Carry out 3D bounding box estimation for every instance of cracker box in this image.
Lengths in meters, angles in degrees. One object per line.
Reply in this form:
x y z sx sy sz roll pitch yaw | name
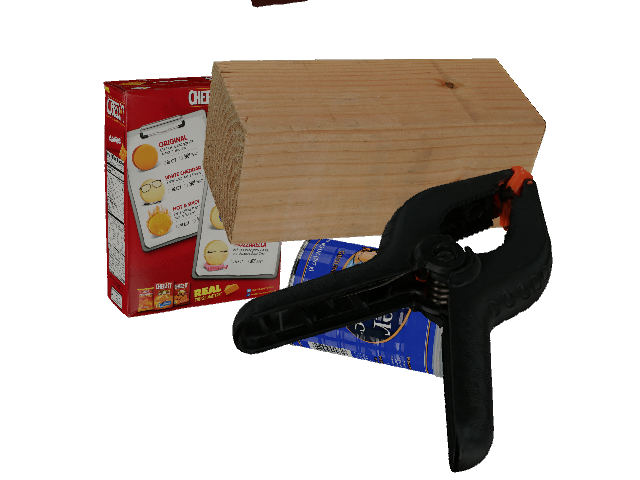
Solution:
-0.120 -0.046 1.016 0.163 0.214 0.072 -8 20 -30 | cracker box

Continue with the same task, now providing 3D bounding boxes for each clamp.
0.059 0.026 0.474 0.120 0.039 0.171 38 55 24 | clamp

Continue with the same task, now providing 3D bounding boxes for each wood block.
0.033 -0.064 0.723 0.205 0.090 0.091 -4 41 -18 | wood block

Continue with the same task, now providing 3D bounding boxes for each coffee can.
0.051 0.057 0.947 0.140 0.103 0.102 10 3 16 | coffee can

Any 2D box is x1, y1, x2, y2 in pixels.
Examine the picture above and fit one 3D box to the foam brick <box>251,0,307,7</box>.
-0.041 -0.255 0.948 0.053 0.051 0.078 -5 -40 8 | foam brick
